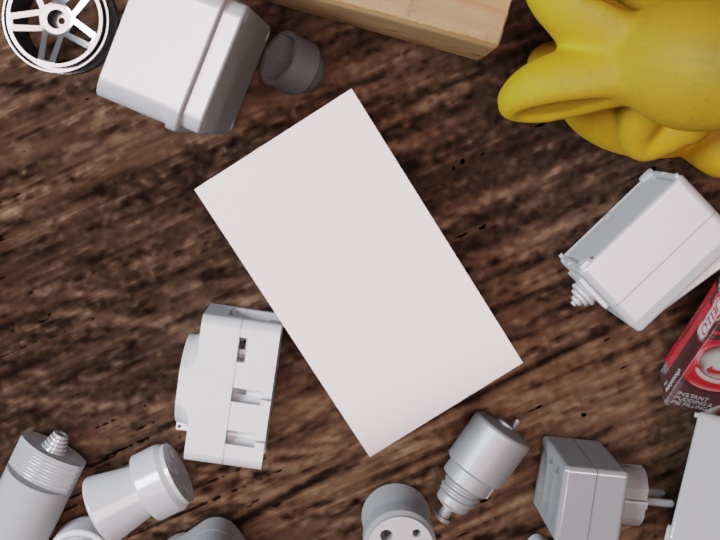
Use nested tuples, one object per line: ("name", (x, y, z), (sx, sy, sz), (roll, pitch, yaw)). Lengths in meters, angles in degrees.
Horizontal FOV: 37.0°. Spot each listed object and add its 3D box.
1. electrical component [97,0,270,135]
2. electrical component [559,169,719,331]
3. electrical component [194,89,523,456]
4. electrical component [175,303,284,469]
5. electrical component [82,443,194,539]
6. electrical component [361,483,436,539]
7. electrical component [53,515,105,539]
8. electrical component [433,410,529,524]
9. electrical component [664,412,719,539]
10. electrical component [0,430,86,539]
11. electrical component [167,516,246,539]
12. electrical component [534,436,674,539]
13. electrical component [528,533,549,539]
("electrical component", (-0.094, -0.119, 0.601), (0.057, 0.113, 0.078), (23, 97, -1))
("electrical component", (0.169, -0.006, 0.647), (0.096, 0.061, 0.061), (-44, 96, 5))
("electrical component", (0.000, 0.000, 0.645), (0.105, 0.060, 0.186), (-32, 97, 3))
("electrical component", (-0.081, 0.070, 0.659), (0.056, 0.050, 0.089), (8, 97, -2))
("electrical component", (-0.138, 0.138, 0.670), (0.055, 0.045, 0.045), (-26, 98, 2))
("electrical component", (0.024, 0.163, 0.671), (0.045, 0.055, 0.045), (0, 98, -1))
("electrical component", (-0.174, 0.181, 0.667), (0.043, 0.062, 0.043), (0, 97, -1))
("electrical component", (0.072, 0.124, 0.674), (0.040, 0.040, 0.078), (33, 96, -5))
("electrical component", (0.224, 0.141, 0.647), (0.061, 0.062, 0.096), (12, 79, 25))
("electrical component", (-0.203, 0.137, 0.670), (0.043, 0.043, 0.081), (27, 97, -4))
("electrical component", (-0.111, 0.201, 0.672), (0.095, 0.059, 0.053), (-35, 97, 4))
("electrical component", (0.154, 0.137, 0.664), (0.077, 0.065, 0.047), (6, 98, -3))
("electrical component", (0.105, 0.256, 0.682), (0.089, 0.061, 0.150), (36, 96, -5))
